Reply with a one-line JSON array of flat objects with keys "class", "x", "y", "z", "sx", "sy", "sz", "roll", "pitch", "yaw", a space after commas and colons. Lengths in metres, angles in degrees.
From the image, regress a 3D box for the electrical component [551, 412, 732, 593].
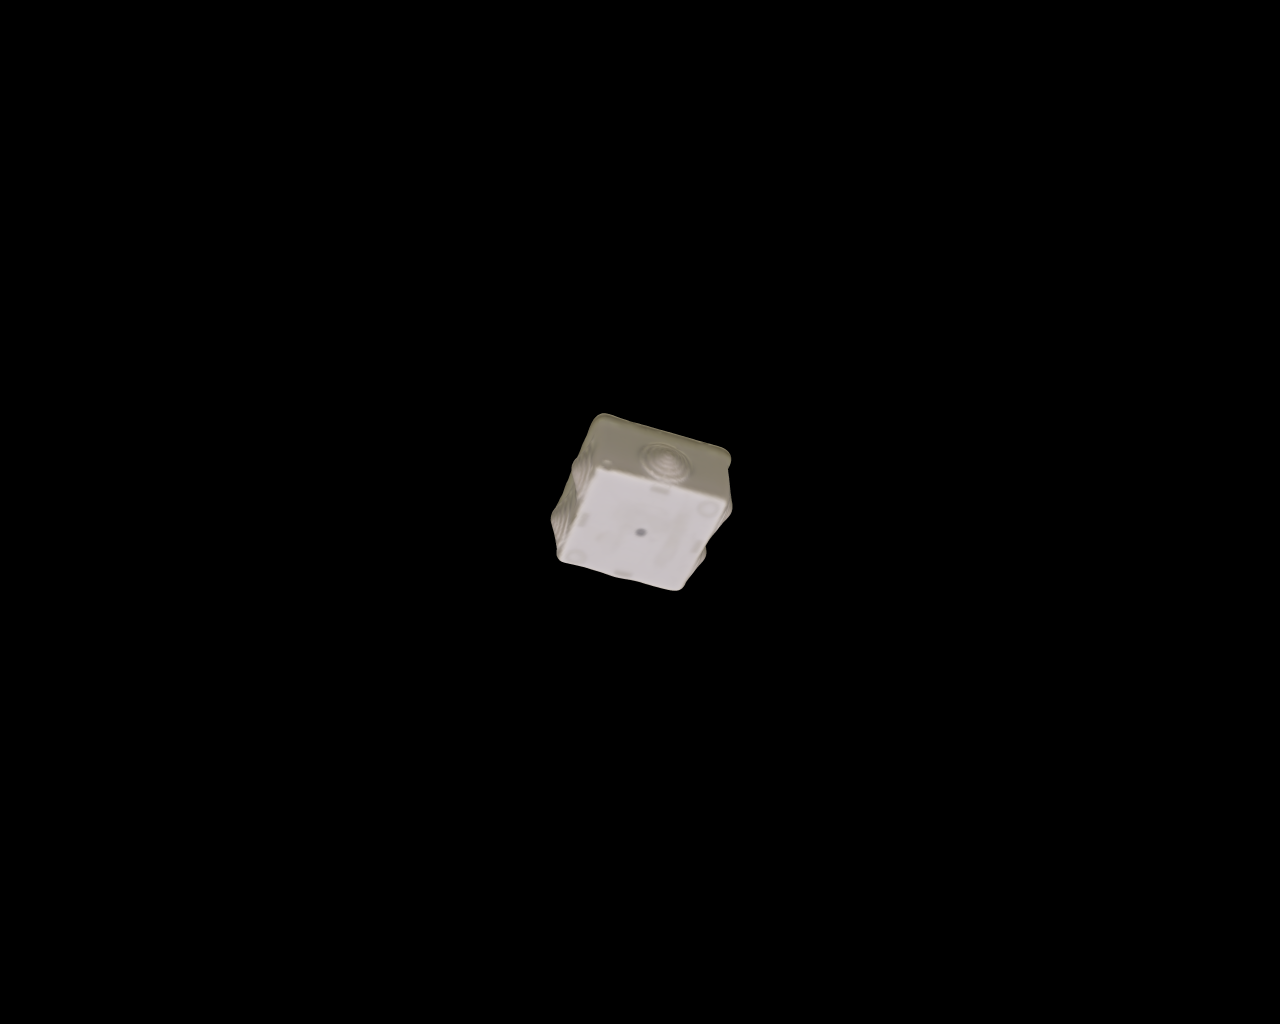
[{"class": "electrical component", "x": 0.001, "y": -0.003, "z": 0.650, "sx": 0.100, "sy": 0.099, "sz": 0.048, "roll": 16, "pitch": 40, "yaw": -13}]
